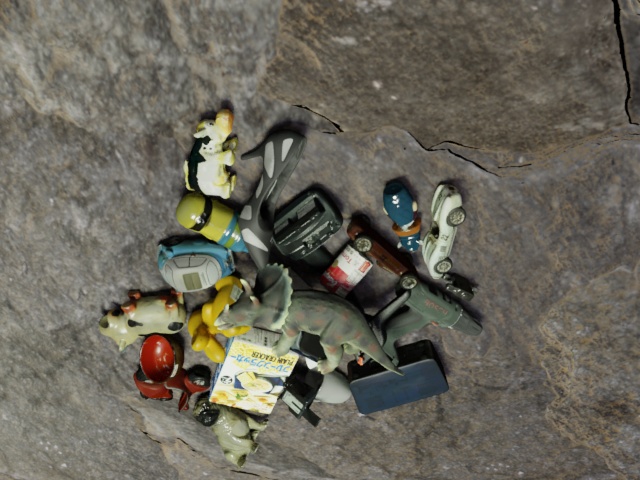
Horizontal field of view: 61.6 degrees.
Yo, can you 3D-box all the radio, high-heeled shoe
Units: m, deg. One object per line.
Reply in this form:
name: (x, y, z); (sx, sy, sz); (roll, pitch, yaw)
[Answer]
radio: (0.185, 0.334, 1.310); (0.230, 0.073, 0.131); (-20, 121, 9)
high-heeled shoe: (-0.075, -0.074, 0.988); (0.145, 0.086, 0.248); (-7, 94, 26)

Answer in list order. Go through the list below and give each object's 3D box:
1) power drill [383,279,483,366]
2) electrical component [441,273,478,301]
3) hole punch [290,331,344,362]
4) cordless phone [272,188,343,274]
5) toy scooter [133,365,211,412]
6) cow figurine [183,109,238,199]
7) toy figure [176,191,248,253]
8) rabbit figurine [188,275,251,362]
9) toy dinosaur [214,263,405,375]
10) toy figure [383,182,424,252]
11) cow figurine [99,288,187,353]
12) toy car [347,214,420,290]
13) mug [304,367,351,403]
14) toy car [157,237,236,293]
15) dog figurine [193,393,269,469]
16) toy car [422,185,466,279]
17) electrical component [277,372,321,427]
power drill: (0.225, 0.197, 1.215); (0.232, 0.086, 0.207); (40, 118, -22)
electrical component: (0.308, 0.104, 1.164); (0.094, 0.063, 0.021); (24, 119, -18)
hole punch: (-0.004, 0.218, 1.217); (0.142, 0.116, 0.092); (29, 153, -16)
cordless phone: (-0.002, -0.004, 1.089); (0.146, 0.089, 0.184); (-37, 130, 14)
toy scooter: (-0.364, 0.365, 1.315); (0.184, 0.075, 0.135); (9, 122, -12)
cow figurine: (-0.200, -0.161, 0.978); (0.098, 0.068, 0.167); (8, 122, 1)
toy figure: (-0.191, -0.032, 1.045); (0.180, 0.089, 0.082); (31, 80, -15)
rabbit figurine: (-0.221, 0.181, 1.168); (0.173, 0.162, 0.121); (-20, 136, 32)
toy dinosaur: (0.004, 0.159, 1.065); (0.405, 0.131, 0.192); (13, 135, -6)
toy figure: (0.169, -0.043, 1.068); (0.058, 0.064, 0.154); (-43, 129, -22)
cow figurine: (-0.391, 0.178, 1.188); (0.195, 0.085, 0.127); (-7, 117, 2)
toy car: (0.130, 0.029, 1.097); (0.053, 0.089, 0.202); (-41, 117, 20)
mug: (0.018, 0.367, 1.323); (0.107, 0.081, 0.109); (28, 116, -27)
toy car: (-0.258, 0.059, 1.099); (0.162, 0.103, 0.109); (-3, 124, 3)
dog figurine: (-0.254, 0.491, 1.399); (0.190, 0.121, 0.172); (30, 116, -3)
toy car: (0.244, -0.014, 1.079); (0.056, 0.074, 0.201); (2, 123, -7)
electrical component: (-0.039, 0.377, 1.257); (0.119, 0.048, 0.074); (33, 127, 19)
